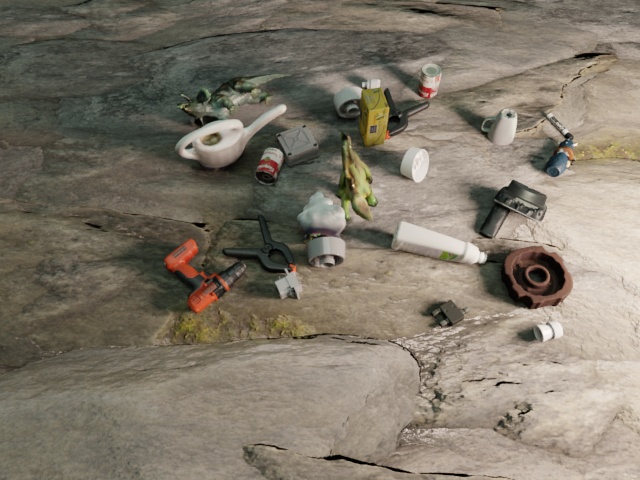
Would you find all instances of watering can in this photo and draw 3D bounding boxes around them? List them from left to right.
[{"bbox_3d":[-0.268,-0.311,1.579,0.349,0.221,0.105,-21,79,-12],"label":"watering can"}]

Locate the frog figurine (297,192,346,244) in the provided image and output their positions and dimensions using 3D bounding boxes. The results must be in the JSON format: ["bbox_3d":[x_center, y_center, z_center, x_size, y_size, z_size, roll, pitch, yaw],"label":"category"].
[{"bbox_3d":[0.004,-0.074,1.473,0.137,0.121,0.162,-9,67,21],"label":"frog figurine"}]

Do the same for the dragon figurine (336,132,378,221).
[{"bbox_3d":[0.095,-0.214,1.493,0.122,0.237,0.419,-11,59,1],"label":"dragon figurine"}]
